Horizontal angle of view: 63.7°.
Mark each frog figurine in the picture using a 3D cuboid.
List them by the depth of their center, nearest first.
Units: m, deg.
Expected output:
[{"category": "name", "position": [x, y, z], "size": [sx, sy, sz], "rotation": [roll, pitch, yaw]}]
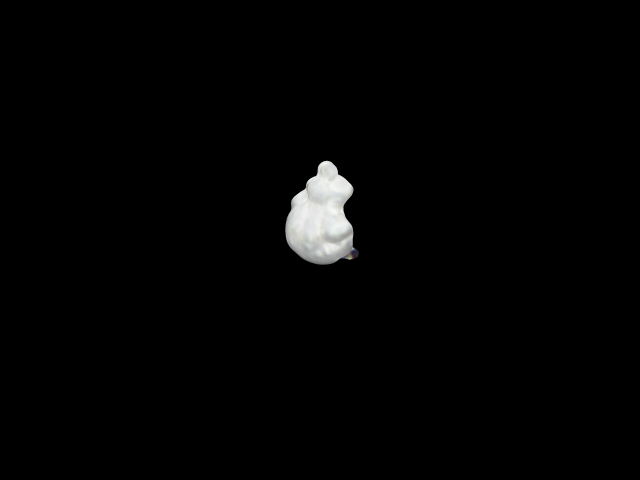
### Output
[{"category": "frog figurine", "position": [0.003, -0.043, 0.850], "size": [0.123, 0.155, 0.140], "rotation": [-18, 45, -19]}]
